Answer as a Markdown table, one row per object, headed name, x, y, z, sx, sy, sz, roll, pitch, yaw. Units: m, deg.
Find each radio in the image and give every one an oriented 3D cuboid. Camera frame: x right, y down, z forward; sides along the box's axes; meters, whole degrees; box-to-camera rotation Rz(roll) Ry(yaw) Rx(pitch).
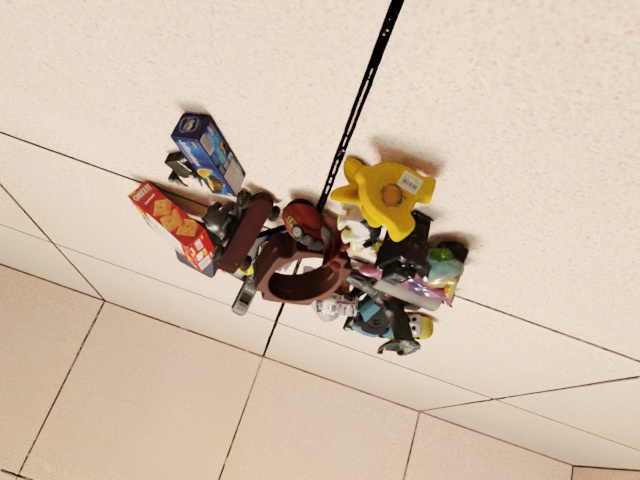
| name | x | y | z | sx | sy | sz | roll | pitch | yaw |
| --- | --- | --- | --- | --- | --- | --- | --- | --- | --- |
| radio | -0.350 | 0.028 | 1.558 | 0.131 | 0.073 | 0.229 | 28 | 159 | 1 |

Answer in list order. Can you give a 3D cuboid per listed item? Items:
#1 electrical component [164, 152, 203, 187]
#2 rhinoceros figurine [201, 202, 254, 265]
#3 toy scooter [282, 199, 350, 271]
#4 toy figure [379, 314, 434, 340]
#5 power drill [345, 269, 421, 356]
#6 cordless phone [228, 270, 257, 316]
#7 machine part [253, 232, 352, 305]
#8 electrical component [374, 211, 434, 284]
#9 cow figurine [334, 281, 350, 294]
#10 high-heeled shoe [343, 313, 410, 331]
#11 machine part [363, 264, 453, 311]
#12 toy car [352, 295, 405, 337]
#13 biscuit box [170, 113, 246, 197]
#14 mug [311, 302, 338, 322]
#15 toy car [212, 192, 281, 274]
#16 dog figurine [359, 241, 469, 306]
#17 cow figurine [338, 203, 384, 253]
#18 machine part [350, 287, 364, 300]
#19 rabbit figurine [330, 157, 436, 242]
| name | x | y | z | sx | sy | sz | roll | pitch | yaw |
| --- | --- | --- | --- | --- | --- | --- | --- | --- | --- |
| electrical component | -0.291 | -0.150 | 1.153 | 0.102 | 0.045 | 0.078 | 2 | 154 | 35 |
| rhinoceros figurine | -0.211 | -0.012 | 1.325 | 0.073 | 0.112 | 0.190 | -1 | 142 | 37 |
| toy scooter | -0.002 | -0.003 | 1.141 | 0.183 | 0.135 | 0.075 | 30 | 125 | -30 |
| toy figure | 0.258 | 0.265 | 1.628 | 0.089 | 0.082 | 0.180 | -4 | 170 | -44 |
| power drill | 0.166 | 0.180 | 1.339 | 0.232 | 0.207 | 0.086 | 14 | 136 | -28 |
| cordless phone | -0.234 | 0.111 | 1.532 | 0.146 | 0.184 | 0.089 | 34 | 158 | -33 |
| machine part | -0.044 | 0.063 | 1.271 | 0.201 | 0.087 | 0.201 | 10 | 136 | -29 |
| electrical component | 0.164 | 0.021 | 1.066 | 0.058 | 0.134 | 0.115 | 24 | 155 | -13 |
| cow figurine | 0.038 | 0.132 | 1.473 | 0.085 | 0.127 | 0.194 | 13 | 143 | 0 |
| high-heeled shoe | 0.168 | 0.247 | 1.639 | 0.145 | 0.086 | 0.248 | 29 | 146 | -3 |
| machine part | 0.214 | 0.110 | 1.310 | 0.243 | 0.079 | 0.079 | 22 | 158 | -9 |
| toy car | 0.157 | 0.187 | 1.491 | 0.109 | 0.103 | 0.161 | 22 | 122 | -24 |
| biscuit box | -0.212 | -0.161 | 1.043 | 0.063 | 0.059 | 0.202 | 11 | 156 | 19 |
| mug | 0.019 | 0.195 | 1.663 | 0.110 | 0.081 | 0.107 | 6 | 146 | 42 |
| toy car | -0.167 | -0.017 | 1.200 | 0.089 | 0.202 | 0.053 | 21 | -162 | -28 |
| dog figurine | 0.197 | 0.054 | 1.160 | 0.219 | 0.108 | 0.191 | 15 | 158 | 16 |
| cow figurine | 0.095 | -0.024 | 1.112 | 0.098 | 0.068 | 0.167 | 3 | 156 | 16 |
| machine part | 0.111 | 0.146 | 1.495 | 0.039 | 0.084 | 0.139 | 48 | 145 | -3 |
| rabbit figurine | 0.101 | -0.070 | 0.944 | 0.162 | 0.122 | 0.173 | 22 | 177 | 1 |
